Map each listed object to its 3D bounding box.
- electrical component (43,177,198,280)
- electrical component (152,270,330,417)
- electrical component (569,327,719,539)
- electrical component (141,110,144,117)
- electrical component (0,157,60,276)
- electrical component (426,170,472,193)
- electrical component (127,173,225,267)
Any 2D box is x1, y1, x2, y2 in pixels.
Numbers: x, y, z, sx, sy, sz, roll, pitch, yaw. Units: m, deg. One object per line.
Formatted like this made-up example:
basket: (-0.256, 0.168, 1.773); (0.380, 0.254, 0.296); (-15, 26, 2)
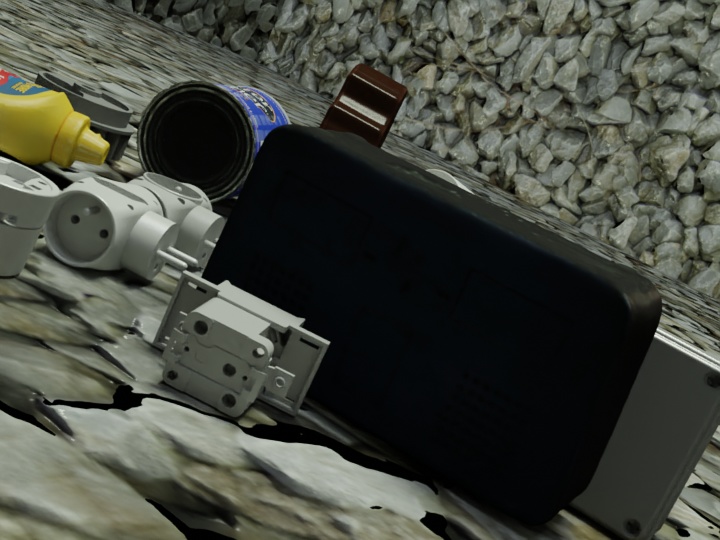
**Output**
electrical component: (-0.133, -0.019, 0.630); (0.079, 0.043, 0.077); (26, 10, 6)
electrical component: (-0.061, 0.038, 0.519); (0.081, 0.042, 0.064); (26, 12, 5)
electrical component: (0.140, 0.078, 0.604); (0.109, 0.108, 0.056); (30, 9, 25)
electrical component: (-0.192, -0.143, 1.086); (0.062, 0.043, 0.043); (36, 13, 12)
electrical component: (-0.186, -0.028, 0.541); (0.055, 0.047, 0.055); (24, 11, -5)
electrical component: (0.074, -0.034, 1.017); (0.060, 0.108, 0.108); (24, 8, -43)
electrical component: (-0.116, -0.028, 0.708); (0.079, 0.044, 0.077); (27, 11, 10)
